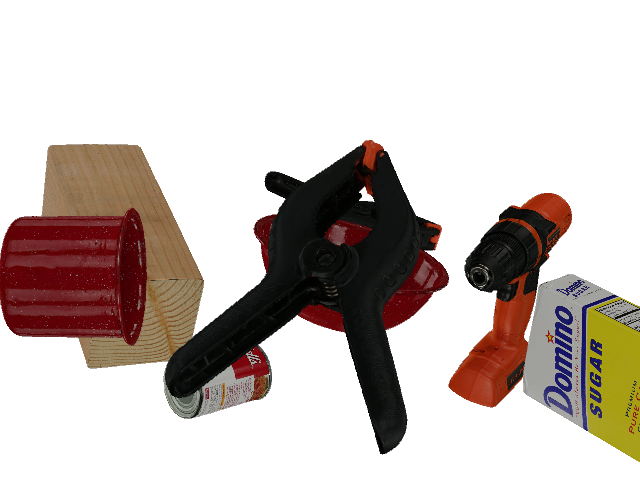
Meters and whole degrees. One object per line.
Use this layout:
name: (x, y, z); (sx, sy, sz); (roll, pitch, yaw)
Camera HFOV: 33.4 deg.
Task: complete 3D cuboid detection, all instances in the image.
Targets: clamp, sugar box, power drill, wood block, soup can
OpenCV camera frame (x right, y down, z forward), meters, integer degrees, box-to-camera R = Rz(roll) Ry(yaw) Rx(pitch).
clamp: (0.035, -0.020, 1.200); (0.210, 0.036, 0.164); (14, 22, -5)
sugar box: (0.220, 0.099, 0.728); (0.048, 0.093, 0.176); (-15, 30, -39)
power drill: (0.173, 0.060, 1.003); (0.057, 0.188, 0.184); (25, 31, 25)
wood block: (-0.181, 0.007, 0.943); (0.090, 0.091, 0.206); (-3, 37, -26)
soup can: (-0.113, 0.153, 1.175); (0.102, 0.068, 0.069); (-9, 6, -44)
clamp: (0.012, 0.026, 0.537); (0.120, 0.171, 0.039); (23, -26, 15)

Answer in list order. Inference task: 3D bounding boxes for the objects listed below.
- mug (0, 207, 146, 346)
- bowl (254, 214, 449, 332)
mug: (-0.165, 0.024, 0.732); (0.081, 0.093, 0.117); (0, -1, 2)
bowl: (0.019, 0.032, 0.859); (0.162, 0.055, 0.162); (13, 16, -4)
